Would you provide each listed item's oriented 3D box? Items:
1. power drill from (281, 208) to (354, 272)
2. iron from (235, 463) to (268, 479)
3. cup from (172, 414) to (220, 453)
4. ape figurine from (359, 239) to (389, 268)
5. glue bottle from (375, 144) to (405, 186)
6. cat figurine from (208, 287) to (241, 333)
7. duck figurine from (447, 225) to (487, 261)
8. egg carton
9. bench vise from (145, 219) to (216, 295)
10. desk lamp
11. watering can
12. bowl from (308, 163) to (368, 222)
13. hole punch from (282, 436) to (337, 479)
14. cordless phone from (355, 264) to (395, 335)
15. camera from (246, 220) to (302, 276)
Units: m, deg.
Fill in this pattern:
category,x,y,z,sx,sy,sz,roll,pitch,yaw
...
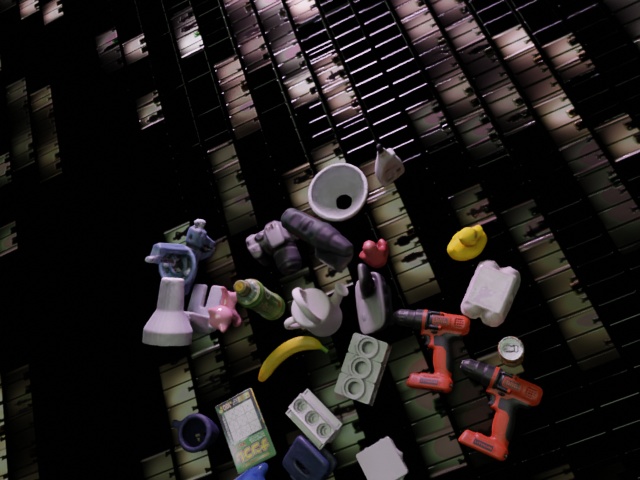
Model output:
category,x,y,z,sx,sy,sz,roll,pitch,yaw
power drill,0.013,0.005,1.442,0.229,0.209,0.076,30,82,25
iron,-0.219,0.629,1.320,0.258,0.142,0.118,-37,64,2
cup,-0.304,0.479,1.430,0.117,0.095,0.092,15,75,22
ape figurine,0.135,0.029,1.459,0.077,0.092,0.076,-16,66,12
glue bottle,0.171,-0.205,1.490,0.078,0.173,0.037,-36,63,2
cat figurine,-0.254,0.186,1.511,0.067,0.118,0.128,-2,70,18
duck figurine,0.358,0.001,1.401,0.104,0.086,0.077,-34,64,3
egg carton,0.403,0.125,1.349,0.107,0.069,0.150,20,78,24
bench vise,-0.389,0.030,1.556,0.121,0.220,0.207,0,70,18
desk lamp,-0.357,0.190,1.489,0.117,0.214,0.203,3,71,19
watering can,-0.012,0.164,1.399,0.100,0.194,0.173,37,84,26
bowl,0.056,-0.118,1.549,0.167,0.075,0.167,-6,69,16
hole punch,-0.028,0.522,1.326,0.108,0.091,0.101,37,84,26
cordless phone,0.115,0.140,1.371,0.094,0.185,0.147,-14,66,13
camera,-0.115,0.028,1.535,0.143,0.101,0.136,-27,64,7
